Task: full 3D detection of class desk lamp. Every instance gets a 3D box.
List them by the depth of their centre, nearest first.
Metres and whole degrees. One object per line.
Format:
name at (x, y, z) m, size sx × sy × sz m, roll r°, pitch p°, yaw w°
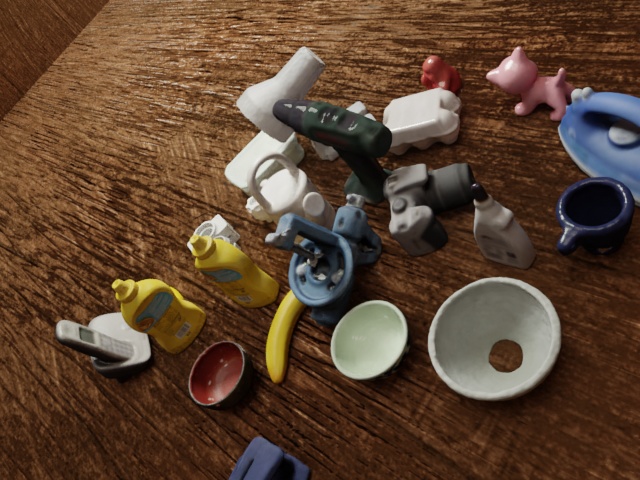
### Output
desk lamp at (-0.027, -0.257, 1.120) m, size 0.203 × 0.214 × 0.117 m, roll -36°, pitch 44°, yaw 6°

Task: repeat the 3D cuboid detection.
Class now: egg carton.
egg carton at (0.184, -0.216, 1.048) m, size 0.150 × 0.070 × 0.107 m, roll -10°, pitch 52°, yaw 29°

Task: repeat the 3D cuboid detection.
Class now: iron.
iron at (0.417, -0.150, 0.785) m, size 0.118 × 0.142 × 0.257 m, roll -44°, pitch 44°, yaw -2°

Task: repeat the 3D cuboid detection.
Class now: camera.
camera at (0.178, -0.068, 0.915) m, size 0.136 × 0.101 × 0.143 m, roll -17°, pitch 49°, yaw 23°

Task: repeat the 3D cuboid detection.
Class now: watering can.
watering can at (-0.052, -0.079, 1.014) m, size 0.172 × 0.195 × 0.101 m, roll 1°, pitch 58°, yaw 35°

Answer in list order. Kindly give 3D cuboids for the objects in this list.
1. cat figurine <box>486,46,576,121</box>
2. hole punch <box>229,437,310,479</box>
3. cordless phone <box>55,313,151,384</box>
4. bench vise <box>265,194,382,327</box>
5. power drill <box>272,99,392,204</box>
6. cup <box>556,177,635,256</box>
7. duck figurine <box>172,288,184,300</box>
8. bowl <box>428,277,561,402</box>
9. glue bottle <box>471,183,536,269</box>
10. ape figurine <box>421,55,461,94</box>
cat figurine at (0.346, -0.262, 0.937) m, size 0.127 × 0.118 × 0.067 m, roll 18°, pitch 69°, yaw 42°
hole punch at (-0.088, 0.336, 0.793) m, size 0.100 × 0.091 × 0.109 m, roll 13°, pitch 66°, yaw 40°
cordless phone at (-0.412, 0.175, 1.072) m, size 0.094 × 0.186 × 0.147 m, roll -40°, pitch 44°, yaw 2°
bench vise at (-0.002, 0.005, 0.897) m, size 0.121 × 0.220 × 0.207 m, roll -9°, pitch 53°, yaw 29°
power drill at (0.041, -0.158, 1.001) m, size 0.228 × 0.209 × 0.076 m, roll 18°, pitch 69°, yaw 42°
cup at (0.358, -0.011, 0.752) m, size 0.118 × 0.095 × 0.091 m, roll -49°, pitch 45°, yaw -8°
duck figurine at (-0.333, 0.115, 1.136) m, size 0.104 × 0.086 × 0.077 m, roll 4°, pitch 60°, yaw 36°
bowl at (0.230, 0.137, 0.740) m, size 0.167 × 0.075 × 0.167 m, roll -18°, pitch 49°, yaw 22°
glue bottle at (0.240, -0.023, 0.785) m, size 0.077 × 0.174 × 0.037 m, roll 20°, pitch 70°, yaw 42°
ape figurine at (0.221, -0.308, 1.077) m, size 0.076 × 0.092 × 0.077 m, roll -25°, pitch 47°, yaw 17°
